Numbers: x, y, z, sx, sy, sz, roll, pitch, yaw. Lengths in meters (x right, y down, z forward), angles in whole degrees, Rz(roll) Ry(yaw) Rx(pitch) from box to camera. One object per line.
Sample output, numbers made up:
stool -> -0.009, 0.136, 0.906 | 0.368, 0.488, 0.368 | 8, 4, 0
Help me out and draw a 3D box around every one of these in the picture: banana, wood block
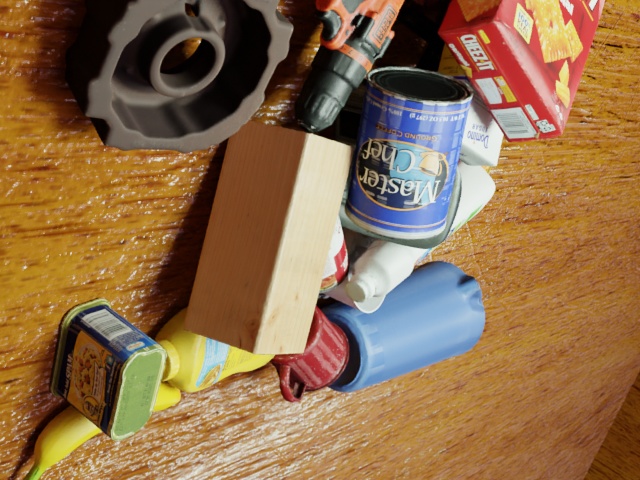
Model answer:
banana -> -0.207, 0.170, 1.044 | 0.197, 0.037, 0.070 | -24, 154, -44
wood block -> -0.047, -0.003, 1.013 | 0.090, 0.091, 0.206 | 9, 95, -59

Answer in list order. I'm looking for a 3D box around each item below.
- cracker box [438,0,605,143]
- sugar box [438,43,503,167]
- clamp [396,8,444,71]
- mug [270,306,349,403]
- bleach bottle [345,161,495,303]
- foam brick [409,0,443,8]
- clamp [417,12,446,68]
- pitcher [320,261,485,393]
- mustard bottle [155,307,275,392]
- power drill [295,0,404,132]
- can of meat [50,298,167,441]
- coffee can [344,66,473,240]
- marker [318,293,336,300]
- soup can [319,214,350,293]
cracker box -> 0.211, -0.231, 1.069 | 0.164, 0.072, 0.213 | 48, 54, -37
sugar box -> 0.165, -0.175, 1.117 | 0.093, 0.048, 0.176 | 26, 77, -47
clamp -> 0.131, -0.192, 1.155 | 0.171, 0.039, 0.120 | -11, 128, -43
mug -> -0.025, 0.127, 1.218 | 0.081, 0.093, 0.117 | 55, 44, -54
bleach bottle -> 0.107, -0.002, 1.246 | 0.250, 0.068, 0.103 | -41, 176, -40
foam brick -> 0.091, -0.269, 1.036 | 0.052, 0.078, 0.051 | -30, 142, -38
clamp -> 0.164, -0.273, 1.189 | 0.209, 0.036, 0.164 | -40, 148, -23
pitcher -> 0.088, 0.119, 1.375 | 0.242, 0.145, 0.149 | -15, 118, -47
mustard bottle -> -0.114, 0.106, 1.098 | 0.191, 0.058, 0.096 | -17, 130, -51
power drill -> -0.003, -0.206, 0.938 | 0.187, 0.057, 0.184 | 36, 80, -55
can of meat -> -0.191, 0.118, 0.962 | 0.057, 0.084, 0.102 | -18, 132, -49
coffee can -> 0.084, -0.085, 1.033 | 0.102, 0.103, 0.140 | -22, 129, -47
marker -> -0.007, 0.059, 1.263 | 0.120, 0.020, 0.020 | 9, 110, -60
soup can -> -0.008, 0.001, 1.155 | 0.068, 0.069, 0.102 | -46, 149, -22
